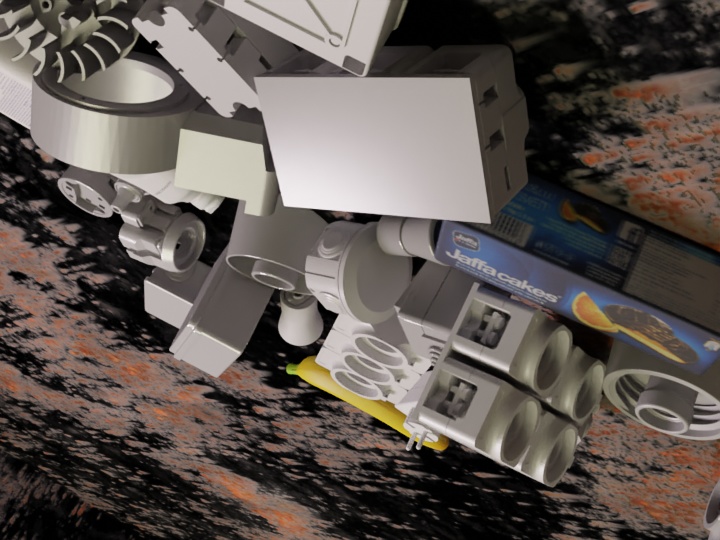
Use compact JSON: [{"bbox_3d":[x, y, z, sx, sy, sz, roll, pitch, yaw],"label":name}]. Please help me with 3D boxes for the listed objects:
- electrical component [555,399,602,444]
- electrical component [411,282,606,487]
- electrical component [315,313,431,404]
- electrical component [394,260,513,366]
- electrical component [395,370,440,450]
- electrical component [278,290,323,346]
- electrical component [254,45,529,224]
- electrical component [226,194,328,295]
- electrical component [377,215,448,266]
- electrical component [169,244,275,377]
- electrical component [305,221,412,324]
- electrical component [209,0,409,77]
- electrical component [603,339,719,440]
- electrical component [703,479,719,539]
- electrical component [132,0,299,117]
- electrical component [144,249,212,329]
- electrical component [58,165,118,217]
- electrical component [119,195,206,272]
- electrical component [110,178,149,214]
[{"bbox_3d":[0.167,0.118,0.944,0.080,0.051,0.080,22,155,11],"label":"electrical component"},{"bbox_3d":[0.123,0.095,0.813,0.060,0.105,0.186,22,173,33],"label":"electrical component"},{"bbox_3d":[0.019,0.064,0.975,0.089,0.061,0.150,28,155,0],"label":"electrical component"},{"bbox_3d":[0.068,0.030,0.821,0.061,0.096,0.061,18,154,27],"label":"electrical component"},{"bbox_3d":[0.067,0.144,1.062,0.047,0.076,0.066,37,154,-18],"label":"electrical component"},{"bbox_3d":[-0.058,0.038,1.030,0.044,0.044,0.065,22,150,13],"label":"electrical component"},{"bbox_3d":[0.021,-0.087,0.658,0.150,0.062,0.089,7,122,33],"label":"electrical component"},{"bbox_3d":[-0.066,-0.019,0.929,0.099,0.064,0.099,16,165,5],"label":"electrical component"},{"bbox_3d":[0.044,-0.027,0.805,0.065,0.044,0.044,5,147,48],"label":"electrical component"},{"bbox_3d":[-0.123,0.034,1.006,0.056,0.108,0.109,29,155,-9],"label":"electrical component"},{"bbox_3d":[0.000,0.000,0.855,0.051,0.080,0.080,11,151,43],"label":"electrical component"},{"bbox_3d":[-0.024,-0.173,0.576,0.109,0.056,0.108,27,155,1],"label":"electrical component"},{"bbox_3d":[0.235,0.087,0.805,0.108,0.060,0.108,23,155,11],"label":"electrical component"},{"bbox_3d":[0.335,0.185,0.858,0.062,0.089,0.150,25,155,6],"label":"electrical component"},{"bbox_3d":[-0.088,-0.150,0.683,0.050,0.055,0.089,-1,142,46],"label":"electrical component"},{"bbox_3d":[-0.172,0.027,1.112,0.100,0.048,0.099,27,155,2],"label":"electrical component"},{"bbox_3d":[-0.235,-0.083,0.968,0.055,0.047,0.055,22,154,11],"label":"electrical component"},{"bbox_3d":[-0.181,-0.032,1.000,0.057,0.058,0.078,21,154,20],"label":"electrical component"},{"bbox_3d":[-0.194,-0.075,0.923,0.035,0.061,0.035,22,154,11],"label":"electrical component"}]
